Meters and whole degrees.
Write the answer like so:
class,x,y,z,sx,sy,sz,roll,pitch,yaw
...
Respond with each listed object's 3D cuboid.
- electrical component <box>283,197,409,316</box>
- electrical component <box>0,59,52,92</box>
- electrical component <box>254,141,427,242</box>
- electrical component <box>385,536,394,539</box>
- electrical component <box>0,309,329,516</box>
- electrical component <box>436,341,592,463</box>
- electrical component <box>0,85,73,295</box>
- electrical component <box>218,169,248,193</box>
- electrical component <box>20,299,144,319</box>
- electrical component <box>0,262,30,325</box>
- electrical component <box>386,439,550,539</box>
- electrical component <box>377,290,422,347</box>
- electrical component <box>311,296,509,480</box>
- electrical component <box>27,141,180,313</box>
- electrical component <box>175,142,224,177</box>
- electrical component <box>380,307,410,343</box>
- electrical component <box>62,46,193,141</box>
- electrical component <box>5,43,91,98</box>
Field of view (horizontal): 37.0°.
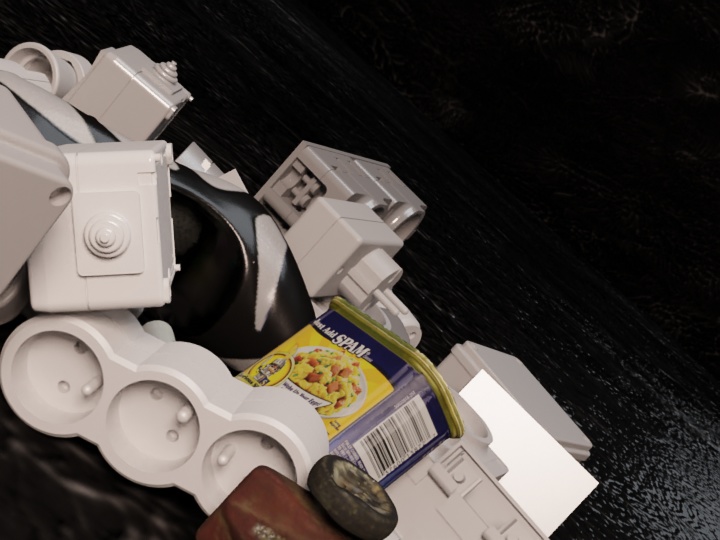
class,x,y,z,sx,sy,sz,roll,pitch,yaw
electrical component,0.000,0.000,0.648,0.075,0.047,0.083,46,14,14
electrical component,-0.215,-0.103,0.633,0.043,0.043,0.081,44,14,6
electrical component,-0.022,-0.029,0.817,0.060,0.105,0.186,46,14,13
electrical component,0.000,0.145,0.475,0.045,0.045,0.055,40,13,-12
electrical component,-0.078,0.056,0.465,0.138,0.052,0.073,27,13,2
electrical component,0.118,0.118,0.861,0.108,0.056,0.109,51,16,31
electrical component,-0.162,-0.014,0.364,0.057,0.113,0.078,48,14,32
electrical component,-0.094,-0.026,0.670,0.042,0.064,0.081,63,-4,8
electrical component,-0.135,-0.014,0.515,0.083,0.075,0.047,37,15,-20
electrical component,-0.159,-0.002,0.441,0.043,0.043,0.062,44,-20,5
electrical component,0.058,0.151,0.527,0.121,0.079,0.063,48,-4,26
electrical component,0.017,0.040,0.844,0.045,0.045,0.055,25,22,-51
electrical component,0.001,0.074,0.663,0.186,0.060,0.105,47,14,18
electrical component,-0.109,-0.019,0.444,0.061,0.061,0.096,-3,10,-6
electrical component,-0.116,-0.051,0.735,0.047,0.055,0.055,44,13,-11
electrical component,0.020,0.067,0.771,0.079,0.043,0.077,42,14,0
electrical component,-0.155,-0.102,0.685,0.061,0.096,0.061,40,13,-9
electrical component,-0.208,-0.127,0.724,0.045,0.045,0.055,45,13,10
